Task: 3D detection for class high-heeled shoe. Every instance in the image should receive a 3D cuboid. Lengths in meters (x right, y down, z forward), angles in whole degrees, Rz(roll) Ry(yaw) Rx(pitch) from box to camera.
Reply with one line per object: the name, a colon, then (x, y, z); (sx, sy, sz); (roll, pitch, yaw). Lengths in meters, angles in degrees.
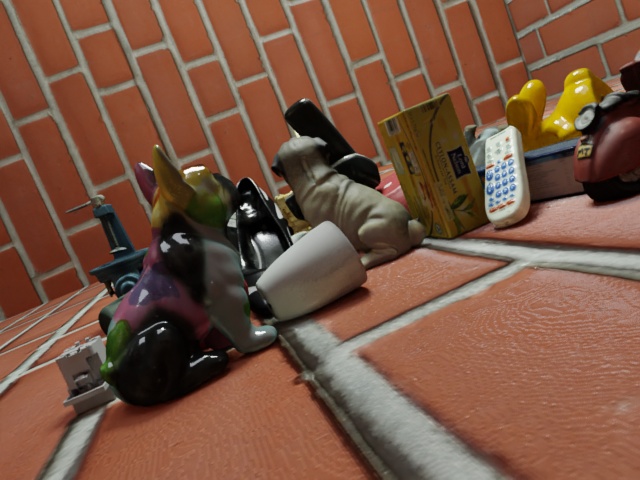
high-heeled shoe: (-0.081, -0.002, 0.728); (0.086, 0.145, 0.249); (-20, 16, 0)

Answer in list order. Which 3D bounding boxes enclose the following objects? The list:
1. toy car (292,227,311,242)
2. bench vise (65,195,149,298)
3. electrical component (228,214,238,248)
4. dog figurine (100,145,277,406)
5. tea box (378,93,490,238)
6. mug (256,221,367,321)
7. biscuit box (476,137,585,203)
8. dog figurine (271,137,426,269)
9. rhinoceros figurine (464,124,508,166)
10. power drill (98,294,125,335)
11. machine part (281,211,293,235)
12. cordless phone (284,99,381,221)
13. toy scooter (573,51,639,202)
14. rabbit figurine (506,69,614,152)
toy car: (-0.002, -0.003, 0.910); (0.074, 0.056, 0.202); (-13, 11, 44)
bench vise: (-0.379, 0.028, 1.037); (0.129, 0.240, 0.224); (-21, 9, -2)
electrical component: (-0.135, -0.002, 0.837); (0.058, 0.134, 0.115); (-33, -33, 32)
dog figurine: (-0.148, 0.024, 0.524); (0.191, 0.219, 0.108); (-25, 5, -31)
tea box: (0.147, -0.091, 0.697); (0.068, 0.169, 0.098); (-24, 10, -12)
mug: (-0.018, 0.038, 0.594); (0.107, 0.080, 0.110); (-32, 15, -14)
biscuit box: (0.264, -0.081, 0.713); (0.063, 0.059, 0.203); (-29, 11, -34)
dog figurine: (0.037, -0.061, 0.715); (0.172, 0.190, 0.121); (-17, 9, 19)
rhinoceros figurine: (0.275, -0.131, 0.876); (0.073, 0.112, 0.190); (1, 27, 31)
power drill: (-0.235, 0.080, 0.890); (0.207, 0.086, 0.232); (-10, 15, 39)
machine part: (-0.153, 0.010, 1.128); (0.202, 0.087, 0.201); (-17, 8, 23)
cordless phone: (-0.011, -0.110, 0.815); (0.147, 0.184, 0.089); (-31, 25, 27)
toy scooter: (0.337, -0.129, 0.572); (0.184, 0.135, 0.075); (-25, 10, -16)
rabbit figurine: (0.341, -0.155, 0.786); (0.122, 0.162, 0.173); (-43, 1, -38)
